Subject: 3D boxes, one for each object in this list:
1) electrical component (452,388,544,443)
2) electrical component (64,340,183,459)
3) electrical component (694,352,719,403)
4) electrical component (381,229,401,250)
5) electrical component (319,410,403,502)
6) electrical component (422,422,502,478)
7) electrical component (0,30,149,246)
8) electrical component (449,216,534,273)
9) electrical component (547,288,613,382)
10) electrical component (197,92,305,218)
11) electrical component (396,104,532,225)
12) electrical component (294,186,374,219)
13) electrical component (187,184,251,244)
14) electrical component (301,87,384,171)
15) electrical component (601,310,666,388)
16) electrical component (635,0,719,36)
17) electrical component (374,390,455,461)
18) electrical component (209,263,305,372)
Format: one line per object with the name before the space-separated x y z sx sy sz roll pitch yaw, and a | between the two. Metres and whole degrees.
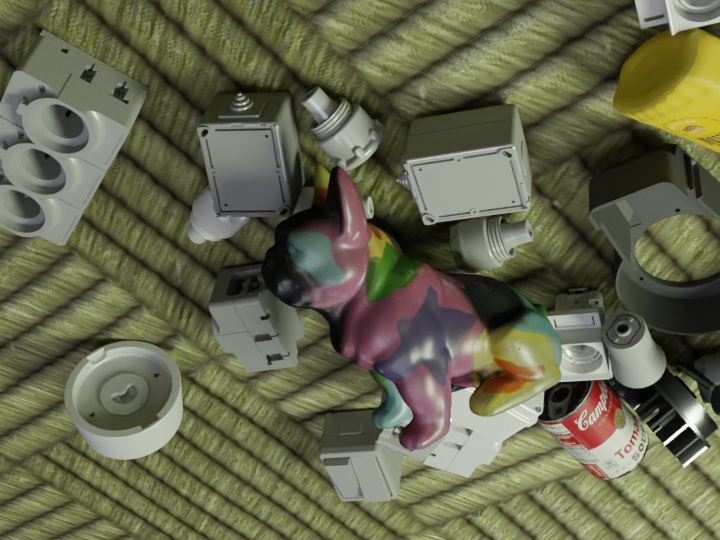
electrical component | 0.102 0.088 0.935 0.113 0.078 0.057 30 135 -17
electrical component | -0.220 0.128 1.020 0.108 0.108 0.060 6 141 6
electrical component | 0.320 0.090 0.917 0.062 0.043 0.043 -14 130 21
electrical component | 0.000 0.000 0.883 0.078 0.058 0.057 28 135 -16
electrical component | 0.003 0.191 1.067 0.062 0.061 0.096 -6 132 16
electrical component | 0.102 0.149 1.013 0.056 0.050 0.089 19 135 -7
electrical component | -0.240 -0.095 0.834 0.089 0.061 0.150 28 133 -16
electrical component | 0.105 -0.023 0.849 0.062 0.043 0.043 -16 129 24
electrical component | 0.184 0.053 0.893 0.042 0.063 0.081 -4 133 20
electrical component | -0.080 -0.094 0.809 0.062 0.061 0.096 0 126 11
electrical component | 0.074 -0.079 0.788 0.096 0.061 0.061 -7 133 18
electrical component | -0.021 -0.047 0.851 0.062 0.043 0.043 -5 133 14
electrical component | -0.117 -0.044 0.873 0.043 0.043 0.062 34 132 -21
electrical component | -0.016 -0.107 0.791 0.048 0.048 0.062 -30 115 34
electrical component | 0.214 0.060 0.851 0.044 0.044 0.065 -11 146 21
electrical component | 0.194 -0.211 0.633 0.079 0.063 0.121 -10 131 20
electrical component | 0.054 0.119 0.965 0.056 0.089 0.050 24 134 -12
electrical component | -0.094 0.043 0.948 0.056 0.050 0.089 -9 132 19
